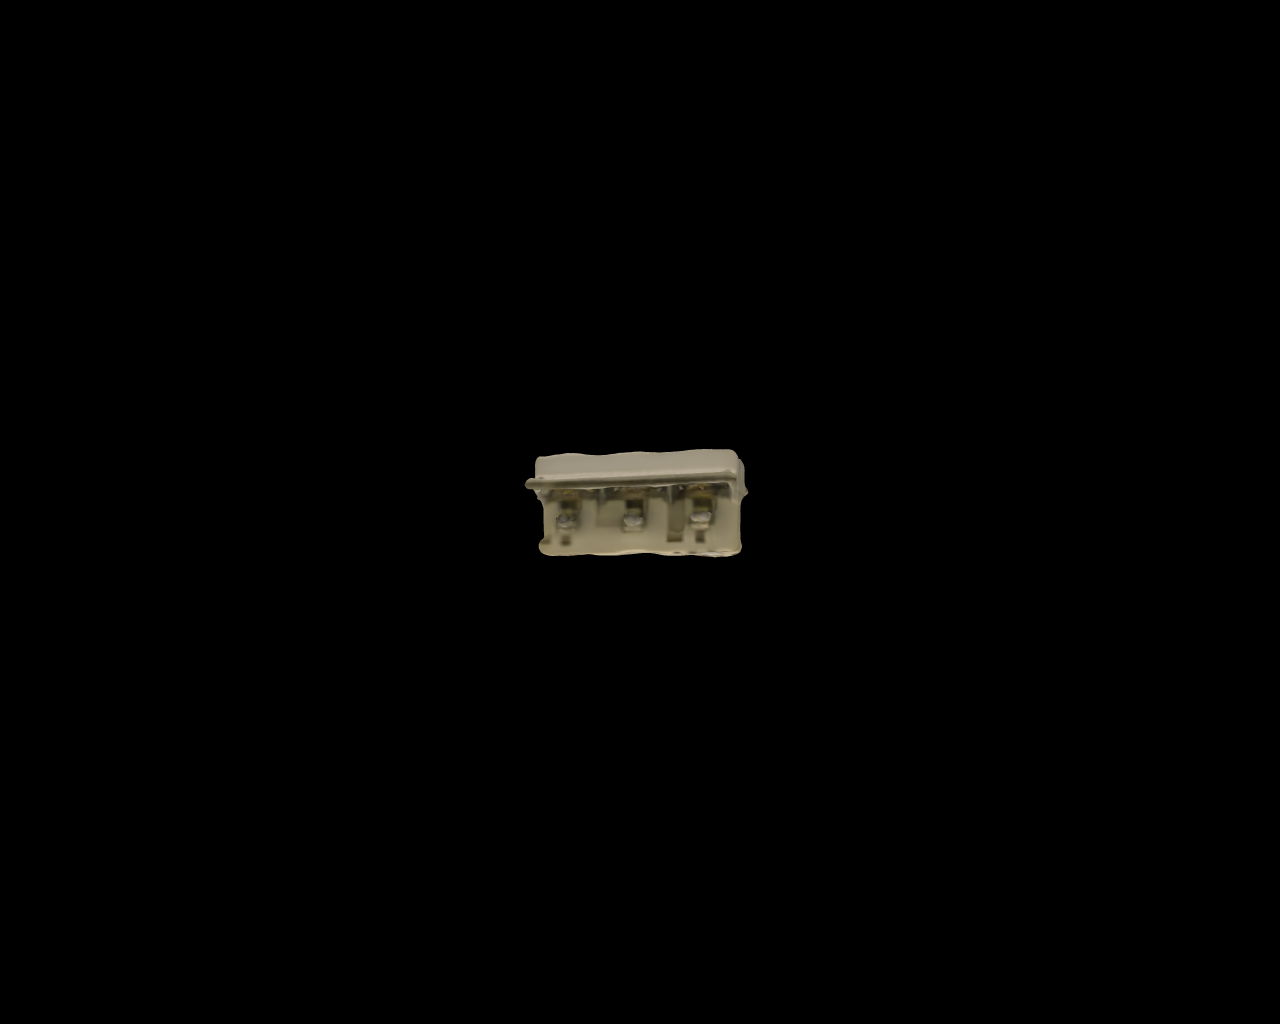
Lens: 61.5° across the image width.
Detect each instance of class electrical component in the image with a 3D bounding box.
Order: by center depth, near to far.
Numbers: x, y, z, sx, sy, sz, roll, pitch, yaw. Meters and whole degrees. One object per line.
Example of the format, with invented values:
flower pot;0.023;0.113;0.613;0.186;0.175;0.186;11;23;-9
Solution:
electrical component;0.001;-0.003;0.650;0.121;0.063;0.078;-1;-4;11
